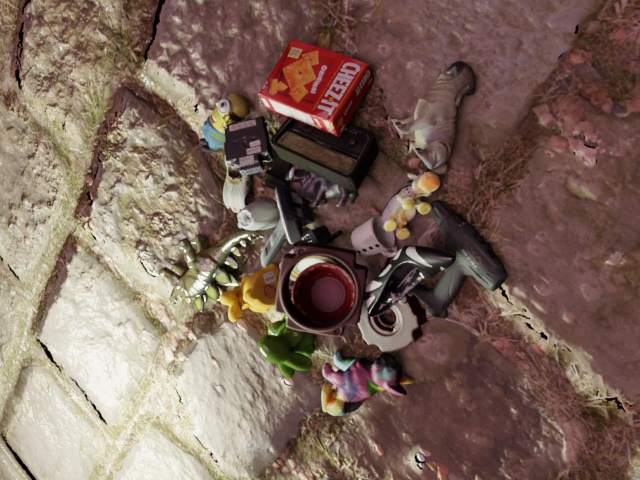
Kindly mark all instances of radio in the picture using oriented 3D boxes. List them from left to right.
[{"bbox_3d":[0.014,-0.218,1.250,0.230,0.073,0.131,28,76,22],"label":"radio"}]

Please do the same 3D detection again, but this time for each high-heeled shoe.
[{"bbox_3d":[0.183,0.095,1.145,0.249,0.086,0.145,-13,55,61],"label":"high-heeled shoe"}]

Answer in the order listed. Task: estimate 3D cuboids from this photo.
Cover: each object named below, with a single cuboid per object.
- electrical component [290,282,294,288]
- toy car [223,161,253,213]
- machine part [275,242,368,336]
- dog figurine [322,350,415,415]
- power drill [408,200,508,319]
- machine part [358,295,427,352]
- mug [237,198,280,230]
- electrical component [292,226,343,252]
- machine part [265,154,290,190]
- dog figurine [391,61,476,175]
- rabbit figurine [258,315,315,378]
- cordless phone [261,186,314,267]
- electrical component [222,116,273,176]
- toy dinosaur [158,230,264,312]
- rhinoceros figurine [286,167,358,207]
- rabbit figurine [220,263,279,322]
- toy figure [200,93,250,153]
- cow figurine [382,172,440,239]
[{"bbox_3d":[-0.038,0.140,1.419,0.094,0.021,0.063,6,104,29],"label":"electrical component"},{"bbox_3d":[-0.219,-0.171,1.439,0.074,0.056,0.201,14,106,28],"label":"toy car"},{"bbox_3d":[0.003,0.113,1.248,0.202,0.087,0.200,9,95,4],"label":"machine part"},{"bbox_3d":[0.118,0.361,1.327,0.219,0.108,0.191,6,103,27],"label":"dog figurine"},{"bbox_3d":[0.280,0.054,1.188,0.232,0.086,0.207,45,112,23],"label":"power drill"},{"bbox_3d":[0.164,0.183,1.290,0.180,0.056,0.179,8,105,29],"label":"machine part"},{"bbox_3d":[-0.174,-0.061,1.406,0.110,0.107,0.080,-21,88,30],"label":"mug"},{"bbox_3d":[-0.003,-0.004,1.337,0.119,0.075,0.048,-37,82,35],"label":"electrical component"},{"bbox_3d":[-0.100,-0.189,1.378,0.084,0.039,0.138,34,117,26],"label":"machine part"},{"bbox_3d":[0.268,-0.253,1.122,0.190,0.121,0.172,-37,115,14],"label":"dog figurine"},{"bbox_3d":[-0.094,0.277,1.393,0.121,0.170,0.159,-32,83,32],"label":"rabbit figurine"},{"bbox_3d":[-0.104,-0.029,1.361,0.184,0.088,0.147,-54,34,29],"label":"cordless phone"},{"bbox_3d":[-0.181,-0.232,1.350,0.115,0.058,0.134,-11,73,9],"label":"electrical component"},{"bbox_3d":[-0.321,0.079,1.530,0.198,0.105,0.471,48,129,5],"label":"toy dinosaur"},{"bbox_3d":[0.003,-0.136,1.307,0.191,0.073,0.112,10,107,28],"label":"rhinoceros figurine"},{"bbox_3d":[-0.190,0.156,1.452,0.173,0.162,0.121,-15,105,49],"label":"rabbit figurine"},{"bbox_3d":[-0.254,-0.310,1.419,0.082,0.089,0.180,51,128,17],"label":"toy figure"},{"bbox_3d":[0.202,-0.092,1.199,0.068,0.098,0.167,26,118,-21],"label":"cow figurine"}]
